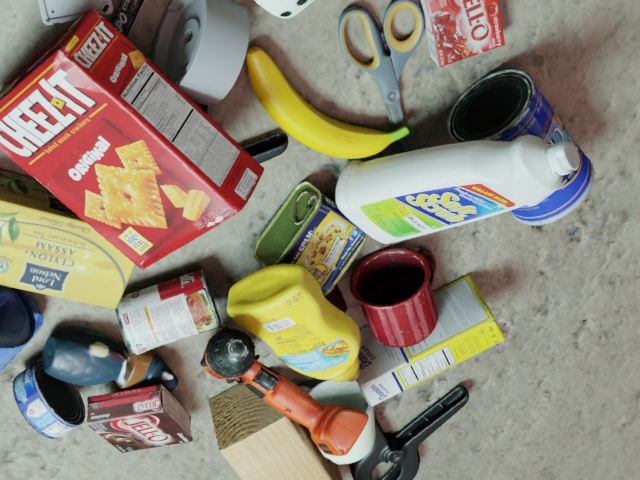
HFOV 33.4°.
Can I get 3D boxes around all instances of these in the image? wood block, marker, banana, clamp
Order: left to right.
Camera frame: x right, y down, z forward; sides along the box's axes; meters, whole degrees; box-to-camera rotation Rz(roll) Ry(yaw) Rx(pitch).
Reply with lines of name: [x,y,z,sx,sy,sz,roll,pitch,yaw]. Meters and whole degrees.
marker: [-0.186,-0.197,0.999,0.020,0.020,0.121,18,116,-27]
clamp: [-0.129,-0.080,1.083,0.171,0.039,0.120,-40,122,12]
wood block: [-0.046,0.268,1.312,0.090,0.091,0.206,-28,126,3]
banana: [-0.005,-0.129,1.090,0.197,0.037,0.070,23,107,-28]
clamp: [0.103,0.266,1.388,0.164,0.036,0.210,-1,121,-13]

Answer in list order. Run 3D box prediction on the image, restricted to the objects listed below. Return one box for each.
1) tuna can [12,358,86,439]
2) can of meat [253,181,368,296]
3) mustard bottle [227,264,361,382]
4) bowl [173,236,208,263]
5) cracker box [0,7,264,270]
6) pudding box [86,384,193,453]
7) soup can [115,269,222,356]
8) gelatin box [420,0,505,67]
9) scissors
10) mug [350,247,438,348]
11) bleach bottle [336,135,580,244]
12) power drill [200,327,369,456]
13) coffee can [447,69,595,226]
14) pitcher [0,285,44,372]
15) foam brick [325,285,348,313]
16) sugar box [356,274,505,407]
tuna can: [-0.299,0.176,1.177,0.034,0.086,0.086,-33,126,9]
can of meat: [-0.008,0.001,1.156,0.083,0.057,0.102,32,95,-34]
mustard bottle: [-0.011,0.102,1.156,0.096,0.058,0.191,-20,135,24]
bowl: [-0.153,0.002,1.231,0.162,0.162,0.055,-14,97,-7]
cracker box: [-0.184,-0.083,0.975,0.213,0.072,0.164,43,136,-21]
pudding box: [-0.204,0.205,1.221,0.090,0.039,0.113,-10,153,8]
soup can: [-0.165,0.079,1.162,0.102,0.068,0.068,-19,126,-3]
gelatin box: [0.142,-0.227,1.070,0.073,0.030,0.089,-19,127,-4]
scissors: [0.087,-0.167,1.103,0.096,0.016,0.201,-32,126,6]
mug: [0.095,0.061,1.224,0.117,0.093,0.081,-49,138,-27]
bleach bottle: [0.140,-0.061,1.075,0.251,0.068,0.102,-14,138,43]
power drill: [-0.041,0.159,1.144,0.187,0.184,0.057,35,78,-3]
coffee can: [0.214,-0.097,1.134,0.103,0.103,0.140,-38,125,10]
pitcher: [-0.406,0.136,1.103,0.149,0.145,0.243,36,112,-20]
foam brick: [-0.012,0.086,1.223,0.052,0.051,0.078,16,117,-26]
sugar box: [0.119,0.118,1.258,0.176,0.093,0.048,-29,125,5]
